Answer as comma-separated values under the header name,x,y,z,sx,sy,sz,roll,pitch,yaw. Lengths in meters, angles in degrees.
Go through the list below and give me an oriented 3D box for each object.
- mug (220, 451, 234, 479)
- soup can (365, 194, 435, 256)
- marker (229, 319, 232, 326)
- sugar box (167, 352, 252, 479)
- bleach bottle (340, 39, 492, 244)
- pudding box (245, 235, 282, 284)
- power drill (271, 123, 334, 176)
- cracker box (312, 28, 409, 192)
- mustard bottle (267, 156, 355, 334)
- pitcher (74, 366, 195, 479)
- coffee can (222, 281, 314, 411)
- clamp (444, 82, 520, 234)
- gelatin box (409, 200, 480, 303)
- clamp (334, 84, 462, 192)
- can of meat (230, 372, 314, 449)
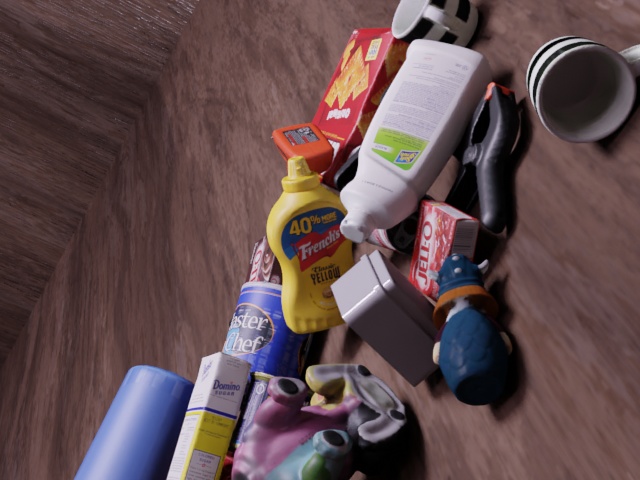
name,x,y,z,sx,sy,sz,roll,pitch,yaw
mug,-0.102,0.306,1.219,0.082,0.093,0.117,2,99,63
soup can,0.082,-0.022,1.158,0.068,0.068,0.102,-66,20,-3
marker,-0.106,0.129,1.506,0.020,0.020,0.121,-65,21,-2
sugar box,-0.125,0.214,1.160,0.093,0.048,0.176,152,138,-69
bleach bottle,0.086,-0.100,1.107,0.103,0.068,0.250,17,58,28
pudding box,-0.070,0.046,1.487,0.090,0.039,0.113,-29,40,57
power drill,-0.009,-0.033,1.284,0.184,0.057,0.188,-126,28,-57
cracker box,0.052,-0.168,1.389,0.214,0.072,0.164,-65,21,3
mustard bottle,-0.008,0.002,1.178,0.058,0.096,0.191,-145,42,-69
pitcher,-0.235,0.291,1.347,0.149,0.144,0.242,-9,52,48
coffee can,-0.065,0.134,1.287,0.103,0.102,0.140,-24,45,60
clamp,0.158,-0.072,1.076,0.120,0.039,0.171,-22,48,56
gelatin box,0.119,0.013,1.038,0.073,0.030,0.089,-141,56,-62
clamp,0.097,-0.140,1.235,0.165,0.036,0.210,-17,40,24
can of meat,-0.039,0.199,1.155,0.058,0.102,0.084,-11,58,64
